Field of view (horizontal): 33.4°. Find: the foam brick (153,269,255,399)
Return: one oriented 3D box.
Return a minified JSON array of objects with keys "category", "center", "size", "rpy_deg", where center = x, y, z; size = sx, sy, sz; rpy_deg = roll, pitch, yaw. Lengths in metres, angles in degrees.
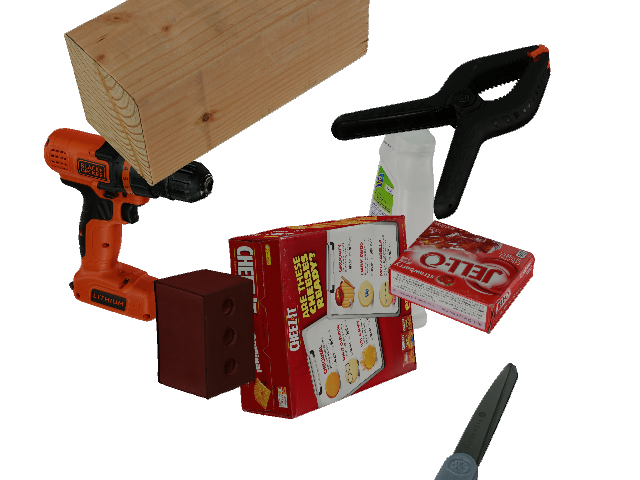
[{"category":"foam brick","center":[-0.082,0.065,0.763],"size":[0.051,0.078,0.052],"rpy_deg":[10,17,39]}]

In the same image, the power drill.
[{"category":"power drill","center":[-0.190,-0.015,1.077],"size":[0.185,0.188,0.057],"rpy_deg":[16,30,22]}]

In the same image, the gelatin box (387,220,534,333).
[{"category":"gelatin box","center":[0.107,0.025,0.813],"size":[0.089,0.030,0.073],"rpy_deg":[20,42,27]}]

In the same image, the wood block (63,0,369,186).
[{"category":"wood block","center":[-0.069,-0.144,0.784],"size":[0.205,0.090,0.091],"rpy_deg":[-35,-29,-22]}]

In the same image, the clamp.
[{"category":"clamp","center":[0.135,-0.109,0.976],"size":[0.210,0.036,0.165],"rpy_deg":[-30,49,-10]}]

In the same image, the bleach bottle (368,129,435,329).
[{"category":"bleach bottle","center":[0.095,-0.030,1.229],"size":[0.068,0.251,0.103],"rpy_deg":[-2,21,-24]}]

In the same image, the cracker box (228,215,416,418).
[{"category":"cracker box","center":[0.007,0.065,1.033],"size":[0.072,0.164,0.213],"rpy_deg":[-1,6,37]}]

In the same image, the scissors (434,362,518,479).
[{"category":"scissors","center":[0.085,0.136,0.561],"size":[0.096,0.016,0.201],"rpy_deg":[26,44,33]}]
